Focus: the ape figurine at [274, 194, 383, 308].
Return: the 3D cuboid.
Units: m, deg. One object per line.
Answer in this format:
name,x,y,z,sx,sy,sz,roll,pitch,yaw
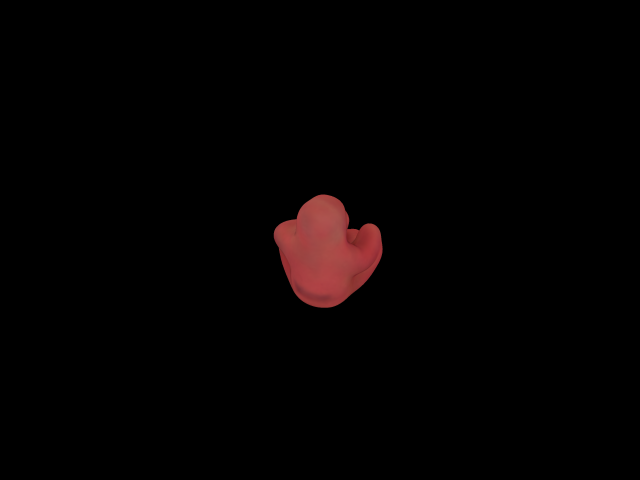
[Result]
ape figurine,0.004,0.001,0.400,0.077,0.092,0.076,20,66,10
